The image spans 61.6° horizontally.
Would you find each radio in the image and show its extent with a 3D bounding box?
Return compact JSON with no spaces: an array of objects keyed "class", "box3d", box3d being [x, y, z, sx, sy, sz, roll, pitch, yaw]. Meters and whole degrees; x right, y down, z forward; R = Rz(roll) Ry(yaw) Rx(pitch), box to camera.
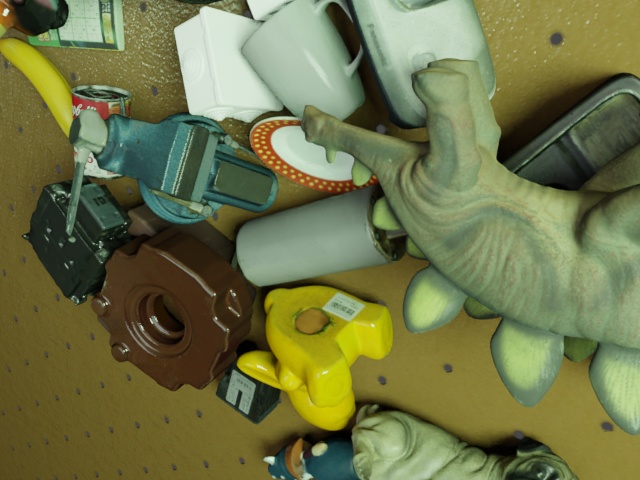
[{"class":"radio","box3d":[0.236,0.005,0.399,0.131,0.073,0.229,-37,86,35]}]

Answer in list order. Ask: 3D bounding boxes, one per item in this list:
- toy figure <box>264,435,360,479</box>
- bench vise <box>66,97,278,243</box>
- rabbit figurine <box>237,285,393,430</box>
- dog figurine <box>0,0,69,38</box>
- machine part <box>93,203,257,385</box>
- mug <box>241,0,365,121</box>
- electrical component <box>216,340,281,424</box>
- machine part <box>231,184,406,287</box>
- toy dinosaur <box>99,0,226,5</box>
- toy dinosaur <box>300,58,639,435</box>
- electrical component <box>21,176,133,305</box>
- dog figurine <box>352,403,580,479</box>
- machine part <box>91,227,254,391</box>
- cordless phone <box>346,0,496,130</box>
[{"class":"toy figure","box3d":[-0.003,0.273,0.662,0.154,0.058,0.064,-19,90,40]},{"class":"bench vise","box3d":[-0.171,-0.080,0.556,0.241,0.223,0.128,18,104,42]},{"class":"rabbit figurine","box3d":[-0.011,0.141,0.586,0.163,0.122,0.173,13,133,27]},{"class":"dog figurine","box3d":[-0.381,-0.320,0.592,0.108,0.191,0.219,-37,62,22]},{"class":"machine part","box3d":[-0.190,0.062,0.683,0.201,0.087,0.201,38,122,14]},{"class":"mug","box3d":[0.001,-0.160,0.488,0.109,0.081,0.107,-28,105,33]},{"class":"electrical component","box3d":[-0.093,0.196,0.695,0.075,0.048,0.119,31,120,20]},{"class":"machine part","box3d":[-0.001,-0.002,0.545,0.243,0.079,0.079,-13,100,36]},{"class":"toy dinosaur","box3d":[-0.126,-0.277,0.463,0.405,0.131,0.192,34,143,24]},{"class":"toy dinosaur","box3d":[0.175,0.014,0.340,0.472,0.105,0.198,26,126,24]},{"class":"electrical component","box3d":[-0.277,-0.005,0.625,0.115,0.058,0.134,49,126,5]},{"class":"dog figurine","box3d":[0.140,0.222,0.547,0.191,0.121,0.172,-24,63,6]},{"class":"machine part","box3d":[-0.160,0.077,0.578,0.180,0.056,0.179,8,111,20]},{"class":"cordless phone","box3d":[0.122,-0.178,0.405,0.184,0.089,0.146,-19,97,24]}]
